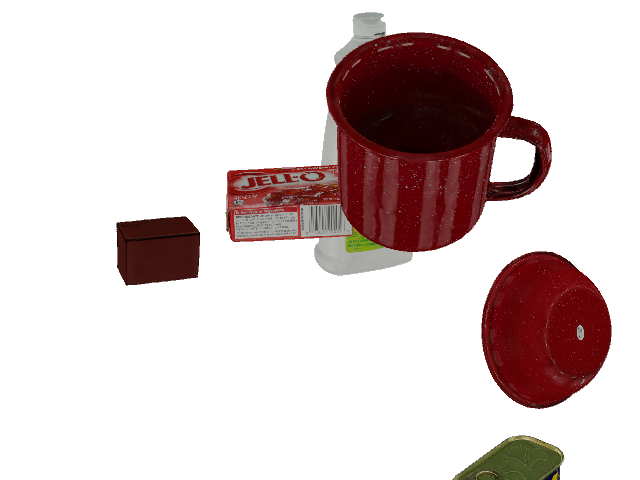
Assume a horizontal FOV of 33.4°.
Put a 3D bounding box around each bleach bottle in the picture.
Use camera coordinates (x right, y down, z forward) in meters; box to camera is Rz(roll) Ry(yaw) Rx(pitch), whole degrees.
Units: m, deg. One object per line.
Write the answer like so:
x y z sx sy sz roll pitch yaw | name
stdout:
0.042 -0.096 1.052 0.102 0.251 0.068 -9 24 -17 | bleach bottle

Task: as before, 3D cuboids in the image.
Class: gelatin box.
-0.023 -0.028 0.770 0.089 0.030 0.073 -3 25 -3 | gelatin box

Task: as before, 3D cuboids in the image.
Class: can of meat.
0.159 0.227 0.896 0.101 0.084 0.058 -24 28 -38 | can of meat

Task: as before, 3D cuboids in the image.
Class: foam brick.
-0.169 0.010 1.106 0.078 0.051 0.053 -6 22 -19 | foam brick

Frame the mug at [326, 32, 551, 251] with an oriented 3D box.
0.062 -0.047 0.560 0.117 0.093 0.081 6 -39 6 | mug

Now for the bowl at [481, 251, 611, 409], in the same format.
0.240 0.091 1.072 0.161 0.162 0.055 0 -1 -32 | bowl
